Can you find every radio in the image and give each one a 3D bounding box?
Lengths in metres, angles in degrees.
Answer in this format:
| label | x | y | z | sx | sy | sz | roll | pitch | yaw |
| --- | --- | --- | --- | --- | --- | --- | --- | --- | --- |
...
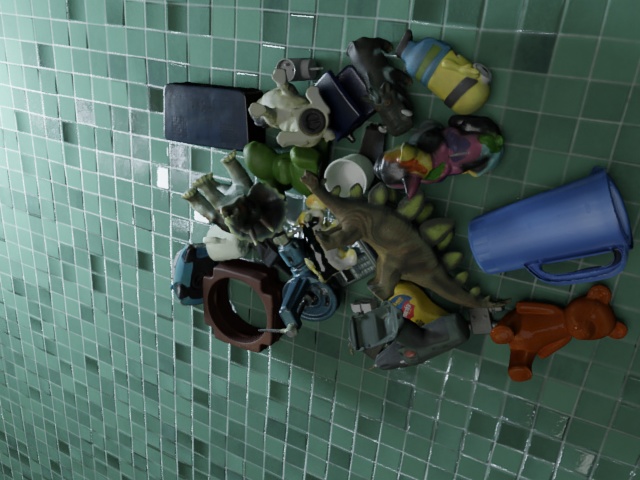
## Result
| label | x | y | z | sx | sy | sz | roll | pitch | yaw |
| --- | --- | --- | --- | --- | --- | --- | --- | --- | --- |
| radio | -0.234 | -0.272 | 1.178 | 0.230 | 0.073 | 0.131 | 11 | 112 | 23 |

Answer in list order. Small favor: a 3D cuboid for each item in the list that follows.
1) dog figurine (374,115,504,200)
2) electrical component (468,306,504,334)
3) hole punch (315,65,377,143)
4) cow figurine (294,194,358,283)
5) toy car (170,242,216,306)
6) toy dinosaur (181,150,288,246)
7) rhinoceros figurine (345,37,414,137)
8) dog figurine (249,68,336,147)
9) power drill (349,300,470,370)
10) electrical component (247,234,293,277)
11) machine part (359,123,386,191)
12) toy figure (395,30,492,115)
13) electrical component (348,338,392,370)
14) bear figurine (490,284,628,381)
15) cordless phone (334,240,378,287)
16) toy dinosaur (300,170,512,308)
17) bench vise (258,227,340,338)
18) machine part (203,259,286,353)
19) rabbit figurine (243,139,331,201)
| label | x | y | z | sx | sy | sz | roll | pitch | yaw |
| --- | --- | --- | --- | --- | --- | --- | --- | --- | --- |
| dog figurine | 0.200 | -0.139 | 0.908 | 0.192 | 0.219 | 0.108 | 1 | 112 | 29 |
| electrical component | 0.319 | 0.155 | 1.065 | 0.094 | 0.021 | 0.063 | -9 | 103 | 31 |
| hole punch | 0.035 | -0.258 | 1.031 | 0.116 | 0.092 | 0.142 | -37 | 92 | 37 |
| cow figurine | -0.003 | -0.004 | 1.057 | 0.167 | 0.098 | 0.068 | 62 | 158 | 0 |
| toy car | -0.322 | 0.076 | 1.335 | 0.103 | 0.109 | 0.161 | 18 | 108 | 40 |
| toy dinosaur | -0.188 | -0.067 | 1.160 | 0.192 | 0.131 | 0.405 | 52 | 163 | -9 |
| rhinoceros figurine | 0.115 | -0.278 | 0.966 | 0.073 | 0.112 | 0.190 | -27 | 86 | 30 |
| dog figurine | -0.052 | -0.237 | 1.053 | 0.121 | 0.190 | 0.172 | -45 | 95 | 0 |
| power drill | 0.147 | 0.189 | 1.008 | 0.232 | 0.086 | 0.207 | -28 | 138 | 33 |
| electrical component | -0.098 | 0.028 | 1.211 | 0.119 | 0.075 | 0.047 | 42 | 123 | 13 |
| machine part | 0.098 | -0.162 | 1.060 | 0.084 | 0.039 | 0.138 | 27 | 120 | 23 |
| toy figure | 0.212 | -0.289 | 0.929 | 0.180 | 0.082 | 0.089 | 33 | 131 | 9 |
| electrical component | 0.113 | 0.236 | 1.191 | 0.102 | 0.045 | 0.078 | 41 | 123 | 9 |
| bear figurine | 0.425 | 0.162 | 0.952 | 0.196 | 0.132 | 0.120 | -17 | 103 | 38 |
| cordless phone | 0.069 | 0.019 | 1.124 | 0.146 | 0.089 | 0.184 | 55 | 140 | 0 |
| toy dinosaur | 0.154 | 0.017 | 0.978 | 0.471 | 0.105 | 0.198 | 40 | 95 | -18 |
| bench vise | -0.039 | 0.099 | 1.120 | 0.129 | 0.241 | 0.223 | -10 | 118 | 22 |
| machine part | -0.178 | 0.154 | 1.293 | 0.202 | 0.087 | 0.200 | 12 | 114 | 22 |
| rabbit figurine | -0.073 | -0.152 | 1.112 | 0.170 | 0.121 | 0.158 | 13 | 135 | 10 |
